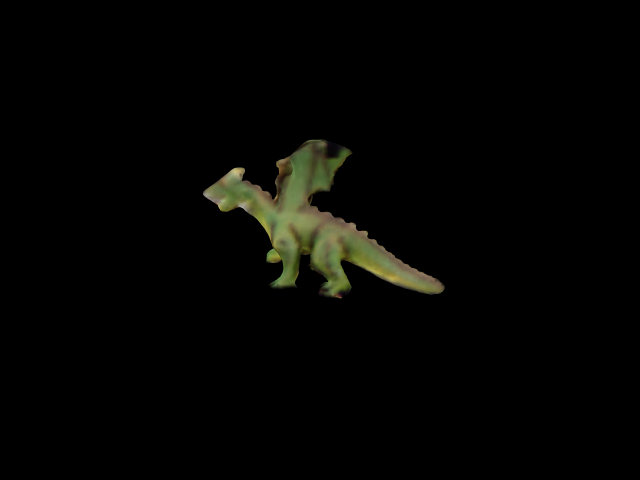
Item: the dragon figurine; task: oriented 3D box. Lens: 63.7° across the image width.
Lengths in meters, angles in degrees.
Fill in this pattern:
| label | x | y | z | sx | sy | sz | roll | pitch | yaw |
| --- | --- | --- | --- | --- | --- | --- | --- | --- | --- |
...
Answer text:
| label | x | y | z | sx | sy | sz | roll | pitch | yaw |
| --- | --- | --- | --- | --- | --- | --- | --- | --- | --- |
| dragon figurine | 0.003 | -0.043 | 0.850 | 0.410 | 0.240 | 0.124 | 4 | 16 | 14 |
